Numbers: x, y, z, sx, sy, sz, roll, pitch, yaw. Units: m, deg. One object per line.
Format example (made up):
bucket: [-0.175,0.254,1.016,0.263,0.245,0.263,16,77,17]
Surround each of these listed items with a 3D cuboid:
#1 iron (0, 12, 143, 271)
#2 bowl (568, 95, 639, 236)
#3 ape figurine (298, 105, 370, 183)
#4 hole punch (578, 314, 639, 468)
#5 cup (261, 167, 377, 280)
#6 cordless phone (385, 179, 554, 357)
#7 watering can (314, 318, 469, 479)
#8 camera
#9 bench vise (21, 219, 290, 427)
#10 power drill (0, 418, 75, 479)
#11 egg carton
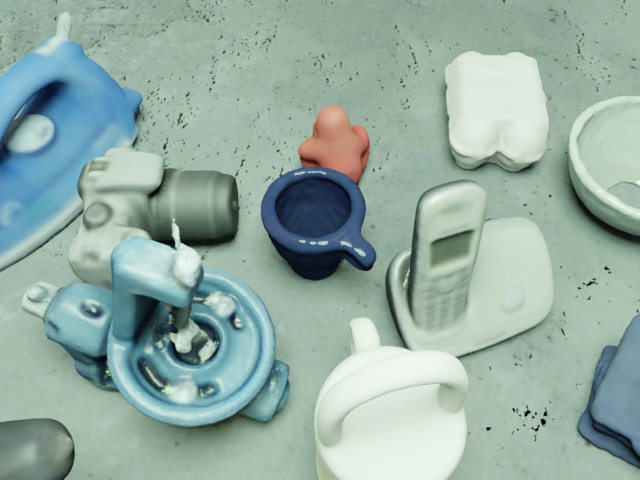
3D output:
iron: [-0.290,-0.097,0.564,0.118,0.141,0.258,17,59,12]
bowl: [0.322,-0.062,0.572,0.167,0.075,0.167,0,57,1]
ape figurine: [0.016,-0.101,0.592,0.078,0.092,0.076,-4,57,-2]
hole punch: [0.271,0.126,0.440,0.108,0.091,0.101,25,61,16]
cup: [0.005,0.002,0.523,0.092,0.095,0.117,-40,64,-22]
cordless phone: [0.129,0.014,0.459,0.148,0.185,0.094,-19,58,-11]
watering can: [0.049,0.130,0.379,0.101,0.194,0.172,-30,61,-17]
camera: [-0.150,-0.024,0.539,0.137,0.101,0.143,-1,57,1]
bench vise: [-0.130,0.066,0.408,0.207,0.220,0.121,-1,57,0]
power drill: [-0.232,0.176,0.344,0.230,0.208,0.075,-15,57,-8]
egg carton: [0.192,-0.144,0.631,0.107,0.069,0.150,2,57,2]
